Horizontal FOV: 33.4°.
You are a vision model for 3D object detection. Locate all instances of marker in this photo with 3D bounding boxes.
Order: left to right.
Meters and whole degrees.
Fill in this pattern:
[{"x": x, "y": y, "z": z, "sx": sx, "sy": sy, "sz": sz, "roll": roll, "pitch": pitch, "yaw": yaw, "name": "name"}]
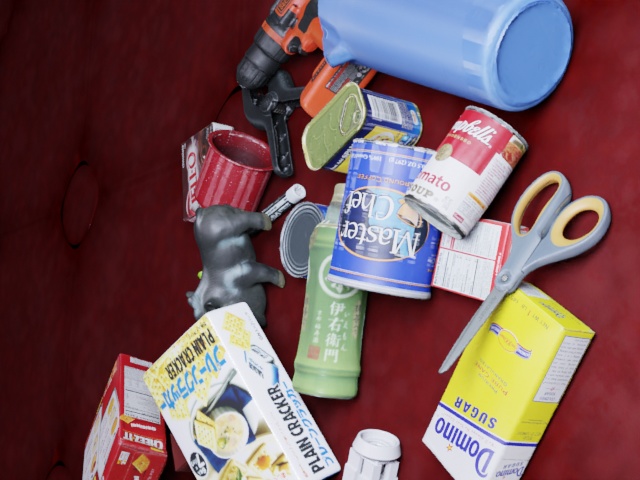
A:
[{"x": -0.058, "y": -0.033, "z": 1.289, "sx": 0.121, "sy": 0.020, "sz": 0.020, "roll": -36, "pitch": 54, "yaw": 45, "name": "marker"}]

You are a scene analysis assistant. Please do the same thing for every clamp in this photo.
[{"x": -0.053, "y": -0.151, "z": 1.291, "sx": 0.172, "sy": 0.039, "sz": 0.120, "roll": 37, "pitch": 100, "yaw": 52, "name": "clamp"}]

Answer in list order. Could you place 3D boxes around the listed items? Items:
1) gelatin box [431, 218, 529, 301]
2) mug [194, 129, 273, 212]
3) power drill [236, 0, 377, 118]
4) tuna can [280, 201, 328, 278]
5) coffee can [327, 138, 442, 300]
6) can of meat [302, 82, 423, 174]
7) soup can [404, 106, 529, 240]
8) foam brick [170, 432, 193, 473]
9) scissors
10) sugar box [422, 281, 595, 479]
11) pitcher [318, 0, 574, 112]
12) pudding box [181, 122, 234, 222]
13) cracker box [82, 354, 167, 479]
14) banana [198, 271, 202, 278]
[{"x": 0.146, "y": 0.016, "z": 0.981, "sx": 0.089, "sy": 0.030, "sz": 0.073, "roll": 16, "pitch": 97, "yaw": 55, "name": "gelatin box"}, {"x": -0.104, "y": -0.083, "z": 1.317, "sx": 0.117, "sy": 0.093, "sz": 0.082, "roll": -82, "pitch": 14, "yaw": -62, "name": "mug"}, {"x": -0.015, "y": -0.213, "z": 1.210, "sx": 0.185, "sy": 0.057, "sz": 0.188, "roll": -51, "pitch": 41, "yaw": 19, "name": "power drill"}, {"x": -0.008, "y": 0.001, "z": 1.197, "sx": 0.086, "sy": 0.033, "sz": 0.086, "roll": -18, "pitch": 68, "yaw": 52, "name": "tuna can"}, {"x": 0.069, "y": -0.020, "z": 1.035, "sx": 0.103, "sy": 0.102, "sz": 0.140, "roll": 12, "pitch": 92, "yaw": 55, "name": "coffee can"}, {"x": 0.045, "y": -0.109, "z": 1.106, "sx": 0.102, "sy": 0.083, "sz": 0.057, "roll": -43, "pitch": 49, "yaw": 41, "name": "can of meat"}, {"x": 0.130, "y": -0.060, "z": 0.959, "sx": 0.102, "sy": 0.068, "sz": 0.069, "roll": -54, "pitch": 37, "yaw": -4, "name": "soup can"}, {"x": -0.131, "y": 0.244, "z": 1.275, "sx": 0.051, "sy": 0.078, "sz": 0.053, "roll": -46, "pitch": 46, "yaw": 40, "name": "foam brick"}, {"x": 0.175, "y": 0.031, "z": 0.887, "sx": 0.096, "sy": 0.016, "sz": 0.201, "roll": 9, "pitch": 66, "yaw": 43, "name": "scissors"}, {"x": 0.158, "y": 0.130, "z": 0.923, "sx": 0.093, "sy": 0.048, "sz": 0.176, "roll": 45, "pitch": 117, "yaw": 51, "name": "sugar box"}, {"x": 0.122, "y": -0.210, "z": 0.999, "sx": 0.243, "sy": 0.144, "sz": 0.149, "roll": 33, "pitch": 121, "yaw": 49, "name": "pitcher"}, {"x": -0.147, "y": -0.087, "z": 1.408, "sx": 0.090, "sy": 0.039, "sz": 0.113, "roll": -24, "pitch": 63, "yaw": 51, "name": "pudding box"}, {"x": -0.257, "y": 0.277, "z": 1.401, "sx": 0.214, "sy": 0.072, "sz": 0.164, "roll": -112, "pitch": 42, "yaw": -63, "name": "cracker box"}, {"x": -0.145, "y": 0.140, "z": 1.349, "sx": 0.070, "sy": 0.037, "sz": 0.198, "roll": 30, "pitch": 110, "yaw": 39, "name": "banana"}]
